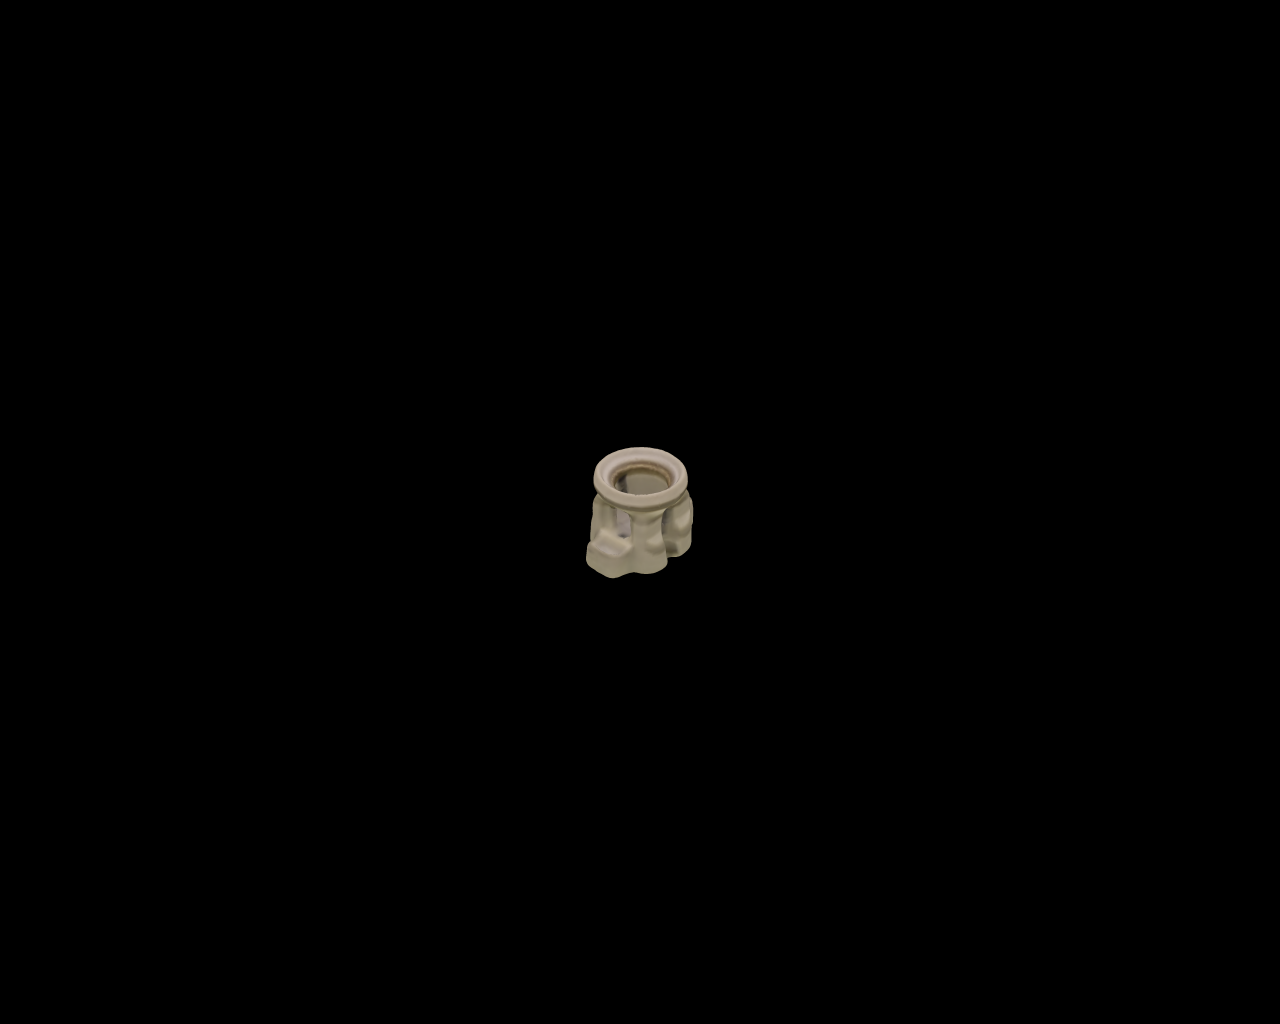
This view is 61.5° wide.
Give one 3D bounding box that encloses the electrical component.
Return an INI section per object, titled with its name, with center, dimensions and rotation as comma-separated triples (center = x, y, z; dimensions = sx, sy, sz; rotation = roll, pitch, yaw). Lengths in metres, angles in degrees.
[electrical component]
center = 0.001, -0.003, 0.650
dimensions = 0.058, 0.056, 0.078
rotation = 27, 44, 33
